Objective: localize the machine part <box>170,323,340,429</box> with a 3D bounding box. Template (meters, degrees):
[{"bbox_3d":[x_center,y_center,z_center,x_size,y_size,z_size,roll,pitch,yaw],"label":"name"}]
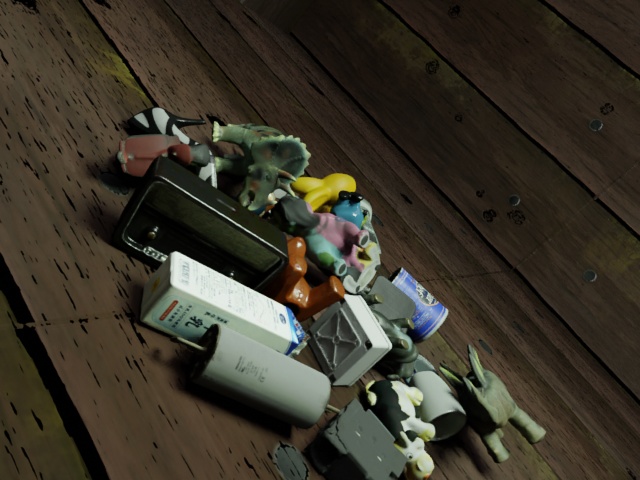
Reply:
[{"bbox_3d":[-0.074,0.172,0.675,0.243,0.079,0.079,32,23,-22],"label":"machine part"}]

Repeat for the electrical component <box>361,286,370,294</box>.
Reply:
[{"bbox_3d":[0.076,0.100,1.167,0.094,0.021,0.063,36,22,-3],"label":"electrical component"}]

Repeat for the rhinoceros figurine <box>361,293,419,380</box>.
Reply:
[{"bbox_3d":[0.110,0.180,0.963,0.190,0.112,0.073,45,34,-22],"label":"rhinoceros figurine"}]

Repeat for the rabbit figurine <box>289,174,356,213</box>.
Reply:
[{"bbox_3d":[-0.003,-0.086,1.180,0.162,0.173,0.122,24,32,-50],"label":"rabbit figurine"}]

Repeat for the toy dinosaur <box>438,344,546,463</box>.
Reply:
[{"bbox_3d":[0.302,0.296,0.984,0.198,0.105,0.471,53,2,14],"label":"toy dinosaur"}]

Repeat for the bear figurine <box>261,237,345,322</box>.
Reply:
[{"bbox_3d":[-0.044,0.046,0.918,0.120,0.132,0.196,34,28,-24],"label":"bear figurine"}]

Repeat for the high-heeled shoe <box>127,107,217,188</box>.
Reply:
[{"bbox_3d":[-0.267,-0.137,0.975,0.145,0.086,0.249,-7,66,-15],"label":"high-heeled shoe"}]

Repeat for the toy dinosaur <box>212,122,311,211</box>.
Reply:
[{"bbox_3d":[-0.115,-0.180,1.107,0.192,0.131,0.405,10,20,-2],"label":"toy dinosaur"}]

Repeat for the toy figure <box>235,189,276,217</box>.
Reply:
[{"bbox_3d":[-0.127,-0.079,1.109,0.154,0.058,0.064,-36,118,-71],"label":"toy figure"}]

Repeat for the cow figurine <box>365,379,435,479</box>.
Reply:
[{"bbox_3d":[0.120,0.286,0.828,0.098,0.068,0.167,30,20,-17],"label":"cow figurine"}]

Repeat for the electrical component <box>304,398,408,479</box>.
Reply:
[{"bbox_3d":[0.054,0.285,0.728,0.115,0.058,0.134,49,22,9],"label":"electrical component"}]

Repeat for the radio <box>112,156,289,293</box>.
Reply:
[{"bbox_3d":[-0.169,-0.003,0.774,0.229,0.131,0.073,34,23,-23],"label":"radio"}]

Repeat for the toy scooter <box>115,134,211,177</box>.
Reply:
[{"bbox_3d":[-0.273,-0.132,0.858,0.135,0.075,0.184,-10,10,-38],"label":"toy scooter"}]

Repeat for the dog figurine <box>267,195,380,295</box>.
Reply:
[{"bbox_3d":[-0.002,-0.003,1.050,0.219,0.108,0.191,33,-13,31],"label":"dog figurine"}]

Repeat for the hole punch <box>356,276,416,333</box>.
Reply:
[{"bbox_3d":[0.116,0.152,1.082,0.142,0.092,0.116,42,49,-10],"label":"hole punch"}]

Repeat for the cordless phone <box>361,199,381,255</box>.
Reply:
[{"bbox_3d":[0.084,-0.039,1.376,0.146,0.089,0.184,27,30,-36],"label":"cordless phone"}]

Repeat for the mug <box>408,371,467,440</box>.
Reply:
[{"bbox_3d":[0.188,0.289,0.952,0.110,0.080,0.107,-5,35,-12],"label":"mug"}]

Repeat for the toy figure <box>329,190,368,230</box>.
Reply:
[{"bbox_3d":[0.051,-0.016,1.135,0.082,0.180,0.089,17,20,19],"label":"toy figure"}]
